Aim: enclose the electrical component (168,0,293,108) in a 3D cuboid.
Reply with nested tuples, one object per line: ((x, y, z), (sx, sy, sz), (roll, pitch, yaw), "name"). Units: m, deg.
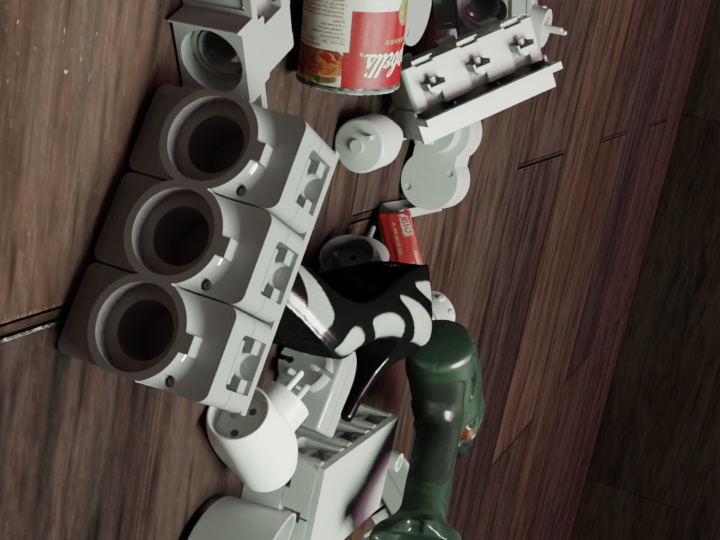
((-0.067, -0.127, 0.582), (0.081, 0.042, 0.063), (88, 24, -42), "electrical component")

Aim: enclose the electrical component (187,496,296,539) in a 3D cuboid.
((-0.086, 0.210, 0.760), (0.099, 0.064, 0.099), (-51, 150, -45), "electrical component")

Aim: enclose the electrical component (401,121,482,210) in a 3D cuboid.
((0.070, -0.119, 0.922), (0.074, 0.052, 0.138), (-15, 119, -66), "electrical component")

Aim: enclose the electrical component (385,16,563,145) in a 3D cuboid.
((0.084, -0.152, 0.842), (0.121, 0.079, 0.063), (-25, 109, -16), "electrical component")

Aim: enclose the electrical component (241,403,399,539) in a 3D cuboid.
((-0.032, 0.168, 0.869), (0.150, 0.062, 0.089), (-20, 124, -65), "electrical component")

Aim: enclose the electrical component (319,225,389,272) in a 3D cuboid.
((0.000, 0.000, 0.849), (0.077, 0.043, 0.079), (80, 26, -49), "electrical component")

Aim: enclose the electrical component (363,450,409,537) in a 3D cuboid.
((0.030, 0.239, 1.080), (0.076, 0.083, 0.047), (-33, 154, 1), "electrical component")

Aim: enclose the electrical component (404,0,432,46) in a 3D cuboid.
((0.039, -0.218, 0.737), (0.052, 0.074, 0.138), (-53, 152, -42), "electrical component")

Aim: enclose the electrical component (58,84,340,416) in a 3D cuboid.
((-0.083, -0.012, 0.559), (0.150, 0.089, 0.062), (-71, 159, -8), "electrical component")

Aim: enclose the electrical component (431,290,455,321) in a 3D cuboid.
((0.060, 0.050, 1.041), (0.062, 0.048, 0.048), (-30, 134, -51), "electrical component")

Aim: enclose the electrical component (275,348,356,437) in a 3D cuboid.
((-0.038, 0.074, 0.803), (0.083, 0.047, 0.075), (-69, 159, -11), "electrical component")

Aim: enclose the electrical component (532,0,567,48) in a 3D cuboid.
((0.163, -0.237, 1.041), (0.138, 0.074, 0.052), (-7, 112, -68), "electrical component")

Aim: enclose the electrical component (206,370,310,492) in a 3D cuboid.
((-0.063, 0.104, 0.746), (0.079, 0.043, 0.077), (-49, 147, -23), "electrical component")

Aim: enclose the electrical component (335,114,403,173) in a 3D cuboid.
((0.012, -0.097, 0.808), (0.078, 0.040, 0.040), (-30, 133, -61), "electrical component")

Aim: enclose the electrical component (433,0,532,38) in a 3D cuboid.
((0.099, -0.228, 0.888), (0.042, 0.081, 0.063), (82, 3, -50), "electrical component")

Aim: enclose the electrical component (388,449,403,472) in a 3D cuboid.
((0.008, 0.163, 0.966), (0.043, 0.062, 0.043), (-51, 150, -45), "electrical component")
